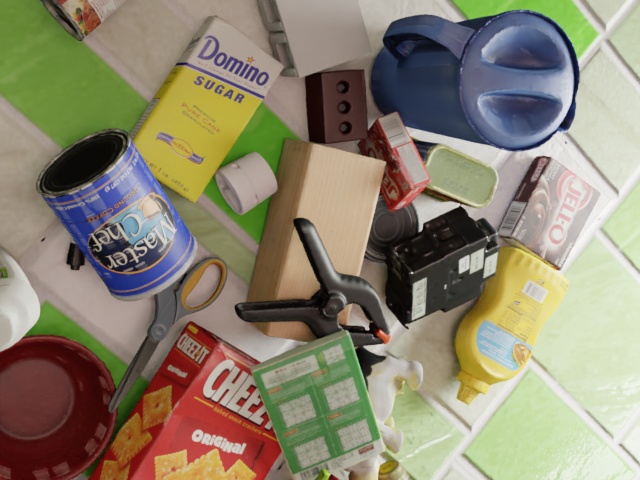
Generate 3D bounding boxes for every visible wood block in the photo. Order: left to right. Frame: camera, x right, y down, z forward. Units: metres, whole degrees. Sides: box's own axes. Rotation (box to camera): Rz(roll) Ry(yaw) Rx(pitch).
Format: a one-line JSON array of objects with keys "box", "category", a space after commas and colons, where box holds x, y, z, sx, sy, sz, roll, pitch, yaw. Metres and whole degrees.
[{"box": [-0.008, 0.001, 1.157, 0.090, 0.090, 0.206, 11, 95, -23], "category": "wood block"}]

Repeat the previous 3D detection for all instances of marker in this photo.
[{"box": [-0.245, -0.029, 1.095, 0.020, 0.020, 0.121, 5, 97, -23], "category": "marker"}]

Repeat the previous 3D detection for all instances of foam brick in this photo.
[{"box": [0.018, -0.146, 1.164, 0.053, 0.051, 0.078, -9, 102, -20], "category": "foam brick"}]

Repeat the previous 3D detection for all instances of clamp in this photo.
[{"box": [0.009, 0.053, 1.099, 0.171, 0.039, 0.120, 22, 105, -27], "category": "clamp"}]

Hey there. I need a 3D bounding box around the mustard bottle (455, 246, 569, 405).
[{"box": [0.216, 0.110, 1.281, 0.096, 0.058, 0.191, 30, 86, -23], "category": "mustard bottle"}]

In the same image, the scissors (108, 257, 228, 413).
[{"box": [-0.177, 0.077, 1.114, 0.201, 0.016, 0.096, -45, 103, -28], "category": "scissors"}]

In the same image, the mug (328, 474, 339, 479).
[{"box": [0.008, 0.329, 1.224, 0.081, 0.093, 0.117, -40, 141, -17], "category": "mug"}]

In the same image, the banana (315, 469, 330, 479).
[{"box": [-0.077, 0.299, 1.131, 0.197, 0.037, 0.070, -18, 123, -32], "category": "banana"}]

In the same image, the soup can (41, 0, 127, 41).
[{"box": [-0.219, -0.253, 1.043, 0.102, 0.069, 0.068, -44, 111, -11], "category": "soup can"}]

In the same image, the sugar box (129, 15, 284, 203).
[{"box": [-0.123, -0.136, 1.113, 0.093, 0.048, 0.176, 34, 86, -23], "category": "sugar box"}]

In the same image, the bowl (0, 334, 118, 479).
[{"box": [-0.291, 0.169, 1.089, 0.161, 0.055, 0.162, -4, 100, -21], "category": "bowl"}]

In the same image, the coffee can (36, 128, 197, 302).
[{"box": [-0.198, -0.024, 1.053, 0.102, 0.103, 0.140, -37, 124, -13], "category": "coffee can"}]

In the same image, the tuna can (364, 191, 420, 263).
[{"box": [0.070, -0.017, 1.216, 0.086, 0.034, 0.086, -4, 100, -21], "category": "tuna can"}]

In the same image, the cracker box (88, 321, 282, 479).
[{"box": [-0.126, 0.218, 1.132, 0.164, 0.072, 0.213, 37, 84, -41], "category": "cracker box"}]

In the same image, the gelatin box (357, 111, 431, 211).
[{"box": [0.080, -0.084, 1.163, 0.030, 0.073, 0.089, -21, 79, -21], "category": "gelatin box"}]

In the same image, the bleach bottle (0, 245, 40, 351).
[{"box": [-0.310, 0.058, 0.956, 0.102, 0.251, 0.068, -24, 107, -17], "category": "bleach bottle"}]

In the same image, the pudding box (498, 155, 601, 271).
[{"box": [0.277, -0.033, 1.293, 0.090, 0.039, 0.113, 31, 86, -23], "category": "pudding box"}]

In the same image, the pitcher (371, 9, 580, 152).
[{"box": [0.139, -0.171, 1.105, 0.144, 0.243, 0.149, -20, 105, -18], "category": "pitcher"}]

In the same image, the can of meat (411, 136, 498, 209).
[{"box": [0.140, -0.076, 1.207, 0.102, 0.084, 0.057, 21, 91, -24], "category": "can of meat"}]
